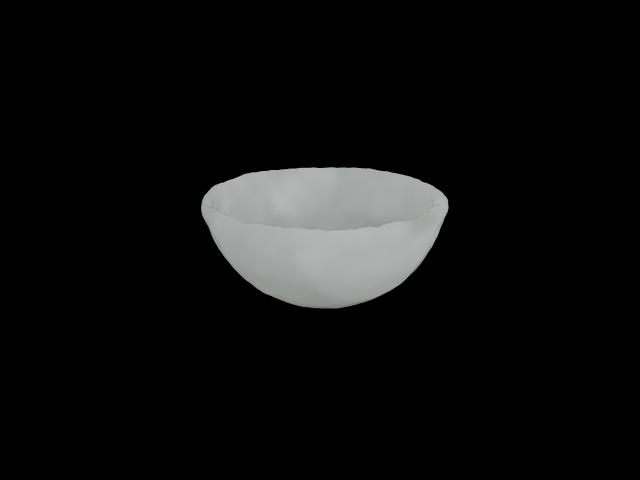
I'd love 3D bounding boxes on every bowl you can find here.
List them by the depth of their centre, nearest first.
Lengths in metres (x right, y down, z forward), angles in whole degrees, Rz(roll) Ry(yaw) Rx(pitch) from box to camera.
[{"bbox_3d":[0.004,0.001,0.400,0.167,0.075,0.167,0,20,0],"label":"bowl"}]
